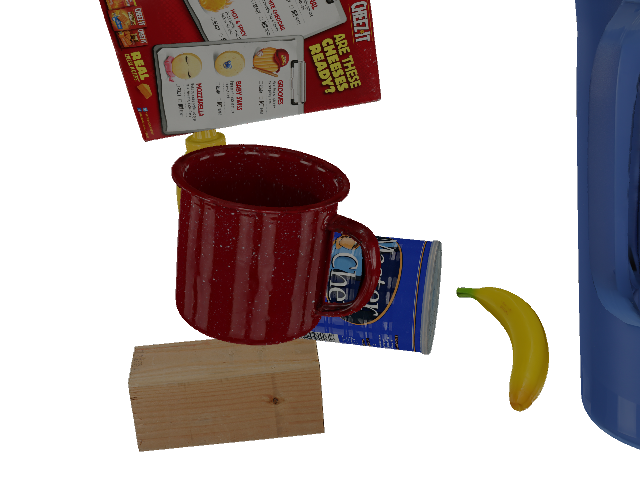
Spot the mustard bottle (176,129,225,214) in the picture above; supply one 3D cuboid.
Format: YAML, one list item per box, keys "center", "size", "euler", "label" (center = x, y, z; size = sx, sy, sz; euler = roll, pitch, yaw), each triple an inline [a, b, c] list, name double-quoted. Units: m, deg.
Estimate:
- center: [-0.111, -0.036, 1.116]
  size: [0.058, 0.192, 0.096]
  euler: [7, 26, 26]
  label: "mustard bottle"

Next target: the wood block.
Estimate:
- center: [-0.103, 0.167, 1.195]
  size: [0.206, 0.091, 0.090]
  euler: [-5, 23, -2]
  label: "wood block"

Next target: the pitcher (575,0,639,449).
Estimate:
- center: [0.184, -0.015, 0.530]
  size: [0.149, 0.243, 0.145]
  euler: [-4, 19, -4]
  label: "pitcher"

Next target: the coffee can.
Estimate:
- center: [0.035, 0.045, 0.969]
  size: [0.140, 0.103, 0.102]
  euler: [6, 1, 10]
  label: "coffee can"

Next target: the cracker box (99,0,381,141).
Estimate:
- center: [-0.066, -0.182, 0.900]
  size: [0.213, 0.164, 0.072]
  euler: [-11, 44, 0]
  label: "cracker box"

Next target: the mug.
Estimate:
- center: [-0.024, 0.005, 0.564]
  size: [0.117, 0.081, 0.093]
  euler: [15, 25, 17]
  label: "mug"

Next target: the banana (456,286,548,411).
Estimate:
- center: [0.207, 0.106, 1.142]
  size: [0.069, 0.037, 0.198]
  euler: [-24, 35, 4]
  label: "banana"
